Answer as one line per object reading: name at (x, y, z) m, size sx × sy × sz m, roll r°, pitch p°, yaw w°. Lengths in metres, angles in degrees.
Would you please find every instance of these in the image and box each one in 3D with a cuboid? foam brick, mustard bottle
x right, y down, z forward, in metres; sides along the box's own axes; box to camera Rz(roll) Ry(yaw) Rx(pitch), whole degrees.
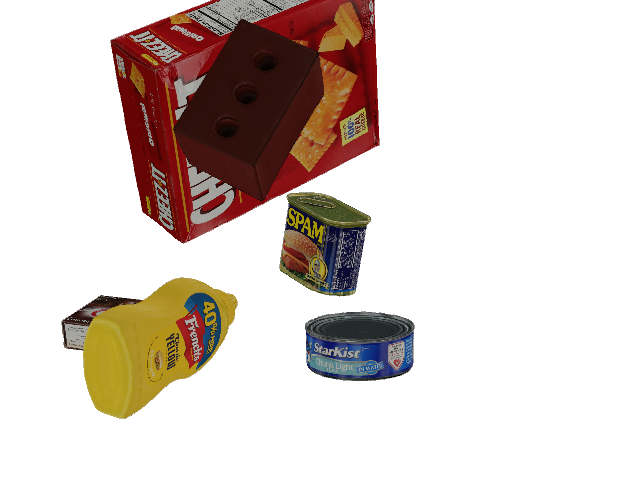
foam brick at (-0.039, -0.073, 0.602) m, size 0.053 × 0.078 × 0.051 m, roll 25°, pitch -14°, yaw 11°
mustard bottle at (-0.139, 0.088, 1.005) m, size 0.058 × 0.096 × 0.191 m, roll 10°, pitch 21°, yaw 28°

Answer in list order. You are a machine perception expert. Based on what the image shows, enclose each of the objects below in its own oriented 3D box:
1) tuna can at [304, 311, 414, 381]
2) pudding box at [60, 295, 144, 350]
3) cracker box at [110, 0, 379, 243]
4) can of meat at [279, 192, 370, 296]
tuna can at (0.031, 0.082, 0.835) m, size 0.086 × 0.034 × 0.086 m, roll -1°, pitch 10°, yaw 0°
pudding box at (-0.225, 0.098, 1.224) m, size 0.114 × 0.039 × 0.090 m, roll 3°, pitch 16°, yaw 18°
cracker box at (-0.051, -0.116, 0.870) m, size 0.213 × 0.164 × 0.072 m, roll -29°, pitch 44°, yaw -28°
can of meat at (0.002, 0.004, 1.130) m, size 0.057 × 0.084 × 0.102 m, roll -4°, pitch 21°, yaw -35°
